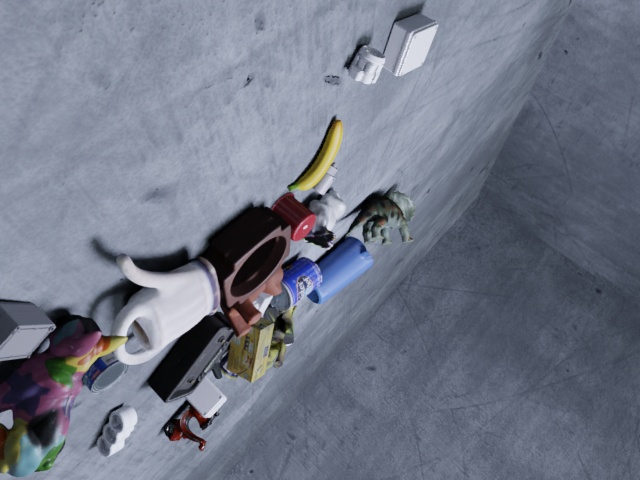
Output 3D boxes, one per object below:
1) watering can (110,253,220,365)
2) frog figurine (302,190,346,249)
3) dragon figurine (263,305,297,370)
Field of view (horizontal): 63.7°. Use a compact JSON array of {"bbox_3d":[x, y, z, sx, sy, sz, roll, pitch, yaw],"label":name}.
[{"bbox_3d":[-0.281,0.105,0.946,0.228,0.105,0.339,-35,157,-40],"label":"watering can"},{"bbox_3d":[0.004,-0.068,1.359,0.135,0.122,0.162,65,29,-61],"label":"frog figurine"},{"bbox_3d":[-0.123,0.268,1.699,0.410,0.122,0.243,-64,179,2],"label":"dragon figurine"}]
